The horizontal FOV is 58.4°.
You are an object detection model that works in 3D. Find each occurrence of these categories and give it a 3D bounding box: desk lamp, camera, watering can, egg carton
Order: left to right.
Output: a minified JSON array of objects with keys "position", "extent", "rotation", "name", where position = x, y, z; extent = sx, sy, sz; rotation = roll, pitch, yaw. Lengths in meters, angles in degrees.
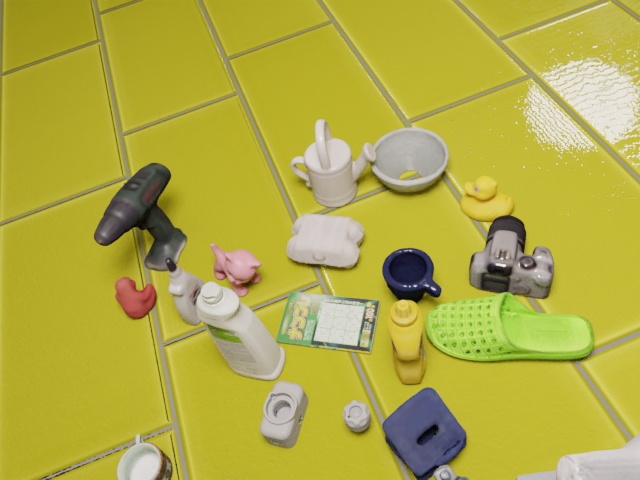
[{"position":[0.010,0.004,1.141],"extent":[0.150,0.069,0.107],"rotation":[5,55,15],"name":"egg carton"},{"position":[0.026,-0.168,1.188],"extent":[0.173,0.194,0.100],"rotation":[-20,52,-3],"name":"watering can"},{"position":[0.351,0.020,1.038],"extent":[0.143,0.101,0.137],"rotation":[9,56,18],"name":"camera"},{"position":[0.375,0.322,0.733],"extent":[0.203,0.214,0.118],"rotation":[-9,52,5],"name":"desk lamp"}]

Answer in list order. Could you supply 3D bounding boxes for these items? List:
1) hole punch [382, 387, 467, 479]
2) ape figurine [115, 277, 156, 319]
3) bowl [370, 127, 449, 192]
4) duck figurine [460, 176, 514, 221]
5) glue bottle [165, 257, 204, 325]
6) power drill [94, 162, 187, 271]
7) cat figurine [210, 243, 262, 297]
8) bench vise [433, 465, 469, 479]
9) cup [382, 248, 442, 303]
[{"position":[0.162,0.296,0.875],"extent":[0.109,0.091,0.100],"rotation":[-35,54,-14],"name":"hole punch"},{"position":[-0.371,0.106,1.129],"extent":[0.077,0.092,0.076],"rotation":[2,54,13],"name":"ape figurine"},{"position":[0.190,-0.158,1.222],"extent":[0.167,0.075,0.167],"rotation":[-6,53,8],"name":"bowl"},{"position":[0.331,-0.089,1.133],"extent":[0.104,0.086,0.077],"rotation":[11,57,20],"name":"duck figurine"},{"position":[-0.253,0.087,1.067],"extent":[0.037,0.173,0.078],"rotation":[6,55,16],"name":"glue bottle"},{"position":[-0.350,-0.032,1.155],"extent":[0.075,0.209,0.230],"rotation":[5,55,15],"name":"power drill"},{"position":[-0.166,0.047,1.115],"extent":[0.127,0.118,0.067],"rotation":[32,66,30],"name":"cat figurine"},{"position":[0.210,0.381,0.719],"extent":[0.206,0.220,0.122],"rotation":[30,65,29],"name":"bench vise"},{"position":[0.171,0.081,1.033],"extent":[0.117,0.095,0.092],"rotation":[35,67,31],"name":"cup"}]
